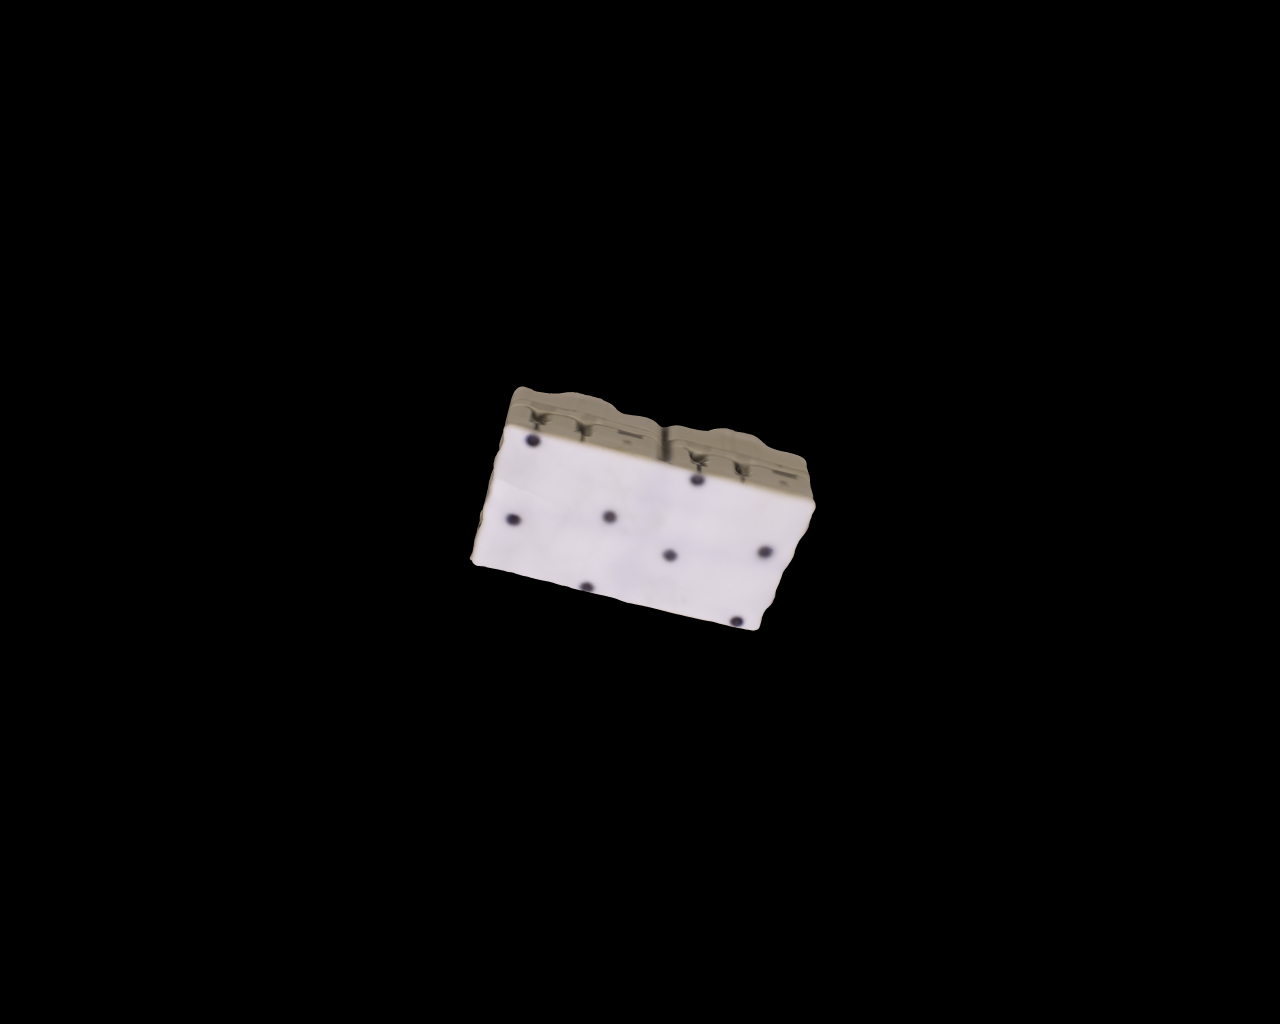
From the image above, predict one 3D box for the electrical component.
[{"bbox_3d":[0.001,-0.003,0.650,0.186,0.105,0.060,14,33,-9],"label":"electrical component"}]
